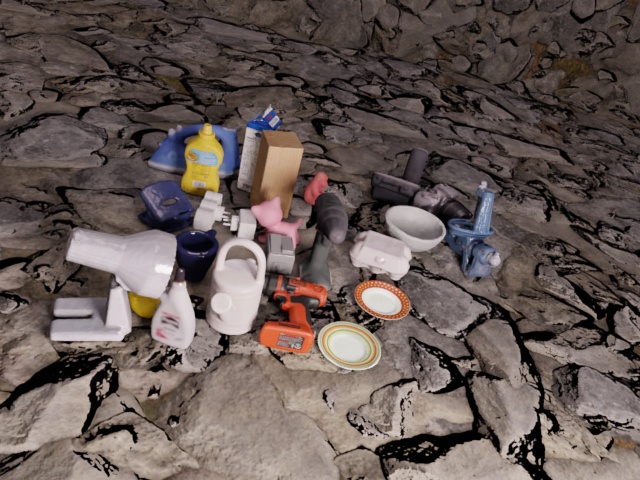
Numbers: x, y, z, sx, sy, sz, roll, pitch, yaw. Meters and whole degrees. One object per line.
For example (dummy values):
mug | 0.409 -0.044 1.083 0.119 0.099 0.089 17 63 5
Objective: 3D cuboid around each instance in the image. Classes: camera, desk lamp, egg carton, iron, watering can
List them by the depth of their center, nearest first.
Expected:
desk lamp | -0.363 0.073 1.006 0.204 0.213 0.117 2 36 -20
watering can | -0.157 0.084 1.092 0.101 0.194 0.172 6 34 -14
egg carton | 0.148 0.037 1.402 0.150 0.069 0.107 19 33 4
iron | -0.335 -0.259 1.569 0.259 0.141 0.118 0 36 -23
camera | 0.359 -0.093 1.651 0.143 0.101 0.136 -11 42 -34

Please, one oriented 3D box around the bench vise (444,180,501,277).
bench vise | 0.418 -0.027 1.469 0.122 0.220 0.206 -11 42 -34

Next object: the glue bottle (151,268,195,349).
glue bottle | -0.257 0.117 1.021 0.078 0.173 0.037 16 33 1

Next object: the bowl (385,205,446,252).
bowl | 0.243 -0.019 1.517 0.167 0.075 0.167 11 34 -7

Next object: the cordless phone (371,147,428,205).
cordless phone | 0.233 -0.200 1.678 0.147 0.185 0.094 17 33 2

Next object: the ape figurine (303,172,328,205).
ape figurine | -0.004 -0.145 1.585 0.076 0.092 0.078 17 33 2

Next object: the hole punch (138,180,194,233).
hole punch | -0.357 -0.079 1.343 0.100 0.091 0.109 33 37 24

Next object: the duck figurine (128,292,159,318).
duck figurine | -0.330 0.091 1.108 0.078 0.086 0.104 -5 38 -28

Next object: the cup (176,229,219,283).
cup | -0.259 0.034 1.214 0.091 0.095 0.118 23 34 11

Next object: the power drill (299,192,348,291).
power drill | 0.012 0.005 1.265 0.076 0.208 0.229 9 34 -10

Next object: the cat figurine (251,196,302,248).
cat figurine | -0.103 -0.046 1.374 0.127 0.118 0.067 18 33 3
